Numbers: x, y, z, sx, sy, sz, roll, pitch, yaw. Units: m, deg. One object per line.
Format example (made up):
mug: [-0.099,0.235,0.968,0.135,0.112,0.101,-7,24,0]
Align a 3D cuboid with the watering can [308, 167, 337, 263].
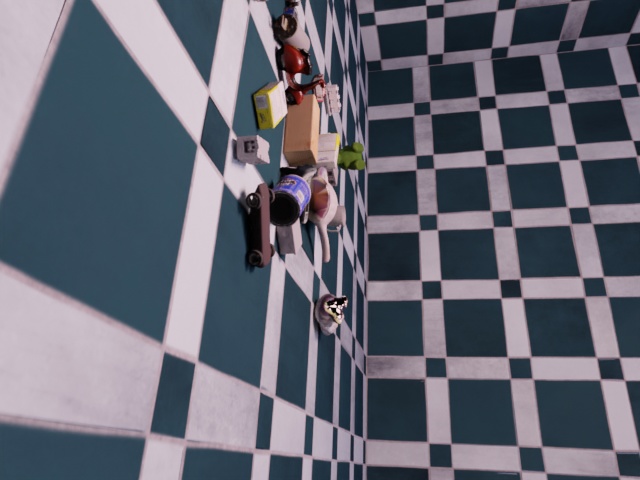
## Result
watering can: [0.006,-0.092,1.821,0.224,0.104,0.349,13,75,-77]

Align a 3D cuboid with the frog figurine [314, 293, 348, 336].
frog figurine: [0.023,0.279,1.905,0.156,0.122,0.140,129,-35,-47]
